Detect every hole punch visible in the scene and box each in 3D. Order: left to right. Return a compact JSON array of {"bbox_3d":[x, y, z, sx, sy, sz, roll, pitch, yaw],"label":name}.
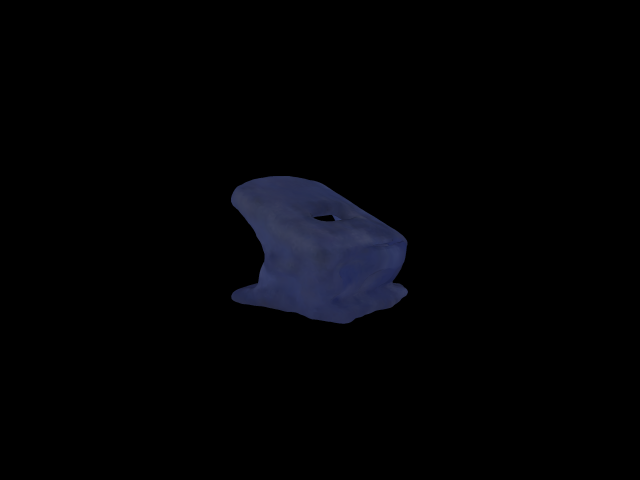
[{"bbox_3d":[0.004,0.001,0.400,0.100,0.091,0.109,5,9,36],"label":"hole punch"}]
